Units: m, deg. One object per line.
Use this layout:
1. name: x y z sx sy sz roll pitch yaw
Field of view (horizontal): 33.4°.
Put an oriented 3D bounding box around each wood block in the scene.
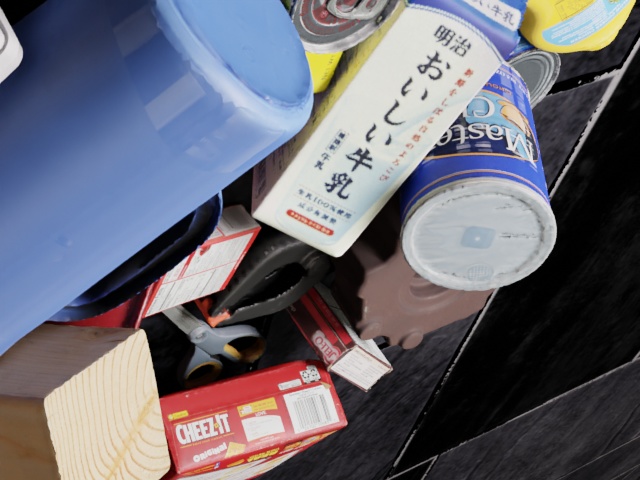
1. wood block: -0.202 0.104 0.615 0.090 0.206 0.090 -36 122 -58

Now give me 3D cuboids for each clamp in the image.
1. clamp: -0.006 0.001 0.868 0.209 0.036 0.164 -26 148 -18

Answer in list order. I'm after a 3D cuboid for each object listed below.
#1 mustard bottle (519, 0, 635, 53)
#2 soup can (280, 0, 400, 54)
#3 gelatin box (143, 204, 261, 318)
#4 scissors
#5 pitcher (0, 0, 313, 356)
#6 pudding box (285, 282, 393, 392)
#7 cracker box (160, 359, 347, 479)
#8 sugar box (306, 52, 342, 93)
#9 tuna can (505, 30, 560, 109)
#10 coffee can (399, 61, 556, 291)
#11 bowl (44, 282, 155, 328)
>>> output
1. mustard bottle: 0.177 -0.182 0.749 0.096 0.058 0.191 -38 152 11
2. soup can: -0.010 -0.153 0.542 0.068 0.102 0.068 -26 152 -16
3. gelatin box: -0.096 0.014 0.788 0.089 0.030 0.073 -18 149 -46
4. scissors: -0.115 0.092 0.917 0.096 0.016 0.201 -41 152 13
5. pitcher: -0.118 -0.037 0.516 0.243 0.145 0.149 -30 -174 26
6. pudding box: 0.014 0.084 0.964 0.039 0.090 0.113 -39 153 7
7. cracker box: -0.099 0.182 0.961 0.163 0.072 0.214 -11 162 -31
8. sugar box: -0.064 -0.117 0.604 0.175 0.048 0.093 -17 149 -32
9. tuna can: 0.141 -0.126 0.828 0.086 0.034 0.086 -26 152 -15
10. coffee can: 0.105 -0.050 0.751 0.103 0.140 0.103 1 136 0
11. bowl: -0.150 0.038 0.688 0.055 0.162 0.162 21 129 -15
